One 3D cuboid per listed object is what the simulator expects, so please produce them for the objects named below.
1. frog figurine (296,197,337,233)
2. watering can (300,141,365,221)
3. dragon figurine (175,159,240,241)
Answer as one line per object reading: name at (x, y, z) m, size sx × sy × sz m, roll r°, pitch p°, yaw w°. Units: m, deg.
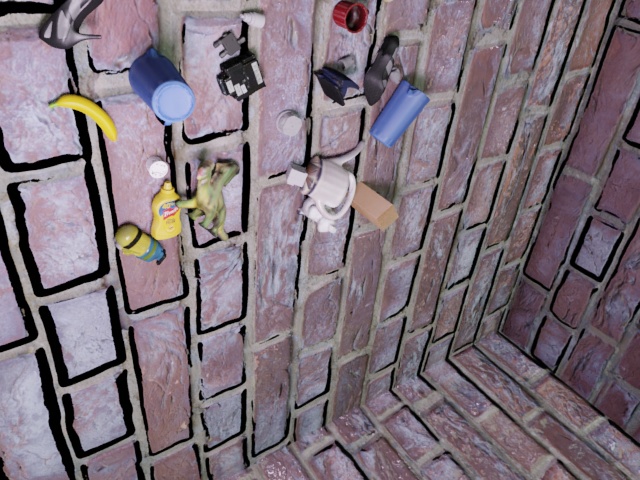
frog figurine at (0.006, -0.100, 1.977) m, size 0.136 × 0.162 × 0.122 m, roll 21°, pitch 104°, yaw -46°
watering can at (0.049, -0.251, 1.940) m, size 0.223 × 0.104 × 0.351 m, roll 23°, pitch 76°, yaw -30°
dragon figurine at (-0.330, -0.144, 1.699) m, size 0.244 × 0.123 × 0.405 m, roll -57°, pitch 163°, yaw -7°
